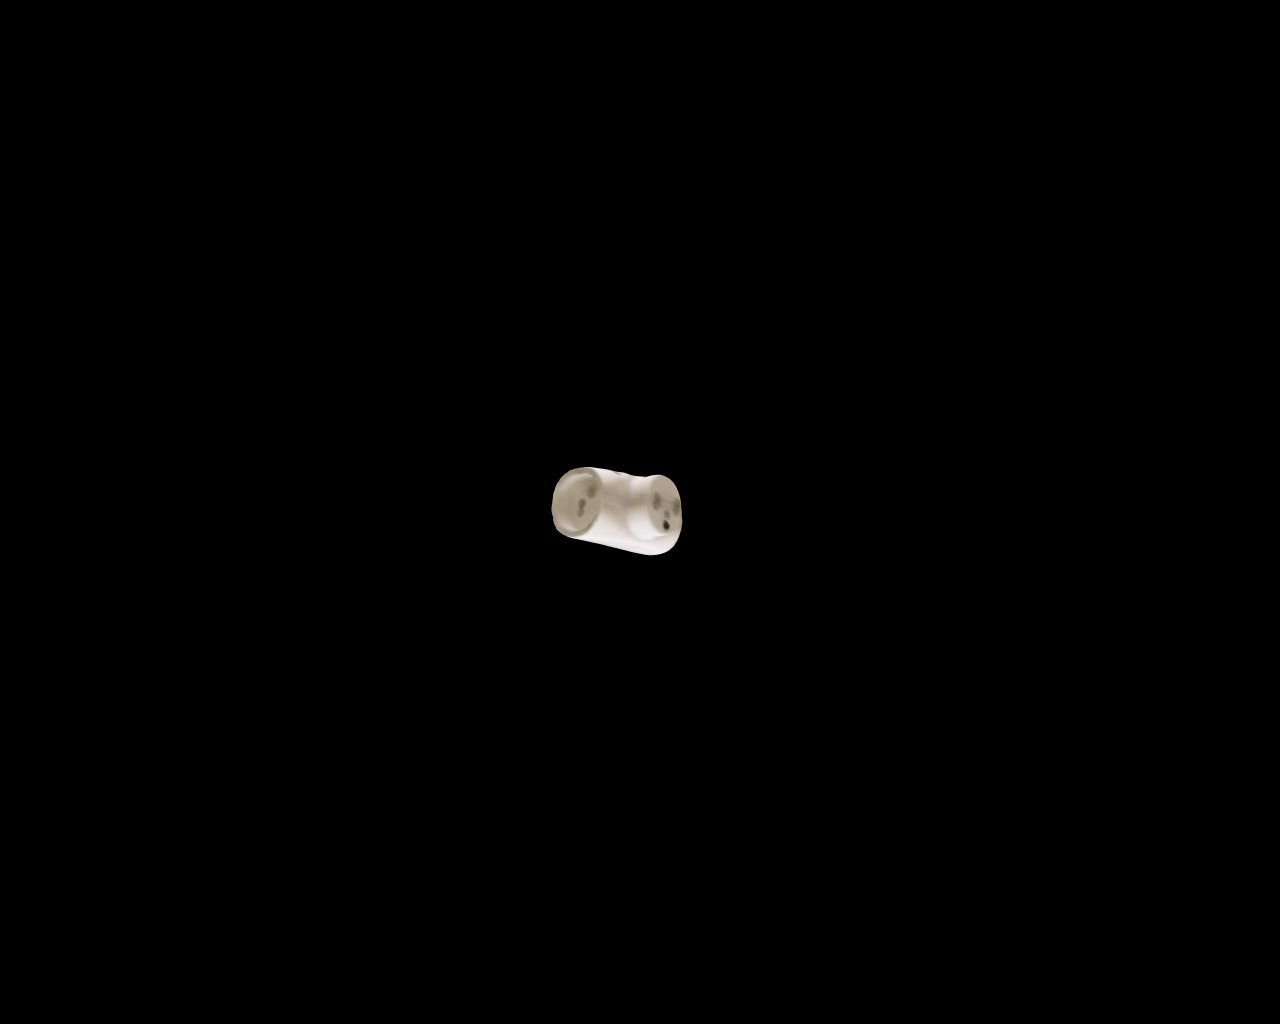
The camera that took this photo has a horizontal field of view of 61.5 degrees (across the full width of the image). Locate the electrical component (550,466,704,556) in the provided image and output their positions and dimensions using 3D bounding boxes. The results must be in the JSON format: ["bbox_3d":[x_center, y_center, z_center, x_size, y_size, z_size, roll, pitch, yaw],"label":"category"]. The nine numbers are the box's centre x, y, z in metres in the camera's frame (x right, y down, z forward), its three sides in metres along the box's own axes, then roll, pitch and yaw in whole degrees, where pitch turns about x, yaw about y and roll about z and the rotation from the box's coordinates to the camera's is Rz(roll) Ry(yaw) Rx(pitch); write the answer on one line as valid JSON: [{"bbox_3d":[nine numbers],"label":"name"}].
[{"bbox_3d":[0.001,-0.003,0.650,0.079,0.044,0.077,-11,-17,38],"label":"electrical component"}]
